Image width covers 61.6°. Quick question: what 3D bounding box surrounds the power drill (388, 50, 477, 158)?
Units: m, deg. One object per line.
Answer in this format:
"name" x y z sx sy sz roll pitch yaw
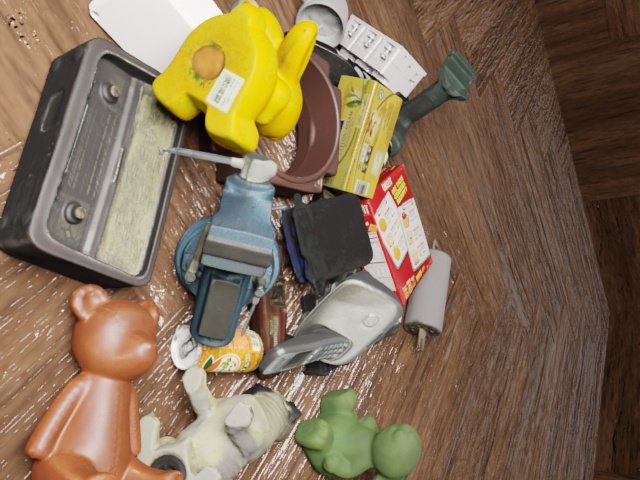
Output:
"power drill" 0.185 -0.261 1.007 0.086 0.207 0.232 48 44 -18

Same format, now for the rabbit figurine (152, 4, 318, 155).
"rabbit figurine" -0.073 -0.171 0.585 0.162 0.122 0.173 -67 156 1

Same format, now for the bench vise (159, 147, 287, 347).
"bench vise" -0.099 -0.011 0.607 0.241 0.129 0.223 -100 -166 -64

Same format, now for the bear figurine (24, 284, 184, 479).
"bear figurine" -0.188 0.146 0.507 0.120 0.132 0.196 38 61 -53

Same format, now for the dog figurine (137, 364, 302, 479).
"dog figurine" -0.111 0.248 0.631 0.172 0.121 0.190 -46 149 -6

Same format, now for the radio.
"radio" -0.219 -0.075 0.541 0.131 0.073 0.229 30 60 -48

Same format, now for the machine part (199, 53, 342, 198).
"machine part" -0.060 -0.166 0.740 0.201 0.087 0.201 9 82 -49

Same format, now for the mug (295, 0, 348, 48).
"mug" 0.001 -0.386 0.891 0.109 0.081 0.107 47 38 -30

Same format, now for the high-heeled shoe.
"high-heeled shoe" 0.033 -0.290 0.929 0.248 0.086 0.145 41 30 -31

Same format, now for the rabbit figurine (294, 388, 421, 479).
"rabbit figurine" 0.068 0.314 0.784 0.121 0.170 0.159 -25 104 -52

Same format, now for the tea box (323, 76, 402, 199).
"tea box" 0.058 -0.157 0.840 0.098 0.068 0.169 11 97 -57

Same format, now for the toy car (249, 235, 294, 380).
"toy car" -0.069 0.087 0.738 0.089 0.053 0.202 3 80 -57

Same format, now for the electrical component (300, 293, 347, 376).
"electrical component" 0.004 0.142 0.829 0.075 0.048 0.119 -5 90 -54

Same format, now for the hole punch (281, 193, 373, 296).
"hole punch" -0.002 -0.002 0.771 0.116 0.092 0.142 -17 98 -32

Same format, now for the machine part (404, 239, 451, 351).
"machine part" 0.222 0.107 1.103 0.079 0.079 0.243 41 54 -42

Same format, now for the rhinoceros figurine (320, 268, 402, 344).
"rhinoceros figurine" 0.072 0.112 0.912 0.190 0.073 0.112 50 37 -34

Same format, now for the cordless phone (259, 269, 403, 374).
"cordless phone" 0.008 0.109 0.690 0.089 0.146 0.184 53 28 20

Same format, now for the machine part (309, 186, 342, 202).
"machine part" 0.011 -0.024 0.874 0.084 0.039 0.139 27 61 -57
